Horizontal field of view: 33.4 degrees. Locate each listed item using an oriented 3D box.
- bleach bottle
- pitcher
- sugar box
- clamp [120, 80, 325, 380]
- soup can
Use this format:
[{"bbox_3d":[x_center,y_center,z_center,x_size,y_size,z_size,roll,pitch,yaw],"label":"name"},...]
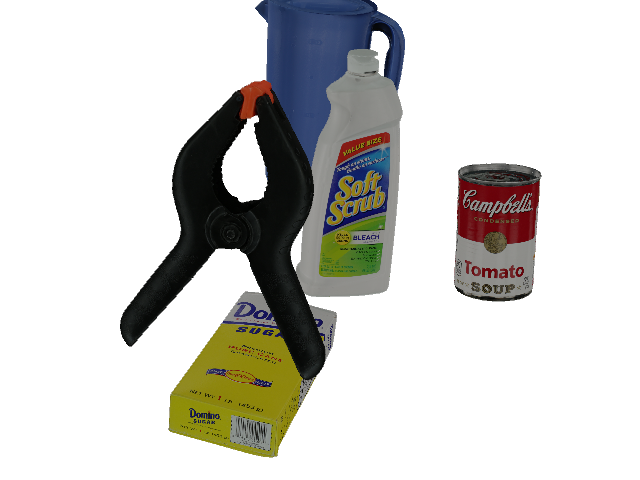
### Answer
[{"bbox_3d":[0.029,-0.068,1.081,0.102,0.251,0.068,-2,25,-8],"label":"bleach bottle"},{"bbox_3d":[0.003,-0.180,1.318,0.144,0.243,0.149,-9,29,-28],"label":"pitcher"},{"bbox_3d":[-0.053,0.109,0.916,0.093,0.048,0.176,13,31,11],"label":"sugar box"},{"bbox_3d":[-0.057,-0.004,0.602,0.120,0.171,0.039,0,14,1],"label":"clamp"},{"bbox_3d":[0.146,-0.008,0.891,0.068,0.102,0.068,0,17,0],"label":"soup can"}]
